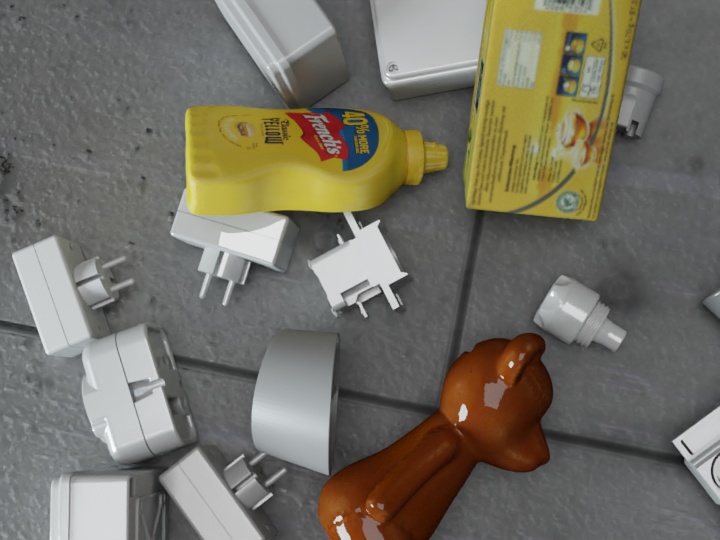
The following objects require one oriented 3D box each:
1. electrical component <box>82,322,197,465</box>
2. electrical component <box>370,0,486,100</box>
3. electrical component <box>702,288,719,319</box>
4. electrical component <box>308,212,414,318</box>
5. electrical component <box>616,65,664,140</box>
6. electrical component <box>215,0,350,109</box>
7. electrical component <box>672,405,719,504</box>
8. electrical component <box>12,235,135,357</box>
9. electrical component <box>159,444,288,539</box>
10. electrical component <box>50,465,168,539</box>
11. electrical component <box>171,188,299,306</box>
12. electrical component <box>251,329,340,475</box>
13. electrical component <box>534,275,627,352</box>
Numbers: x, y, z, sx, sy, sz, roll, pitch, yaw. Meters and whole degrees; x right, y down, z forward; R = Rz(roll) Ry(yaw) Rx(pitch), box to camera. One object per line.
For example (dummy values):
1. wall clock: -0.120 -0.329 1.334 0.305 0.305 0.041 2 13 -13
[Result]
1. electrical component: -0.167 0.094 0.801 0.059 0.054 0.095 -20 81 4
2. electrical component: 0.065 -0.193 0.805 0.109 0.056 0.108 -9 82 6
3. electrical component: 0.275 0.032 0.756 0.045 0.045 0.055 -34 81 2
4. electrical component: 0.000 0.000 0.797 0.064 0.042 0.081 -28 80 5
5. electrical component: 0.197 -0.123 0.789 0.040 0.040 0.046 18 92 9
6. electrical component: -0.062 -0.184 0.795 0.056 0.108 0.108 -34 80 -1
7. electrical component: 0.285 0.113 0.736 0.121 0.063 0.078 -37 80 2
8. electrical component: -0.209 0.014 0.819 0.076 0.047 0.083 -23 81 4
9. electrical component: -0.089 0.160 0.786 0.076 0.047 0.083 -38 80 1
10. electrical component: -0.175 0.195 0.761 0.056 0.108 0.108 -1 83 4
11. electrical component: -0.099 -0.012 0.808 0.083 0.047 0.075 17 85 9
12. electrical component: -0.037 0.091 0.762 0.064 0.099 0.099 10 84 14
13. electrical component: 0.160 0.035 0.772 0.062 0.043 0.043 32 88 9
